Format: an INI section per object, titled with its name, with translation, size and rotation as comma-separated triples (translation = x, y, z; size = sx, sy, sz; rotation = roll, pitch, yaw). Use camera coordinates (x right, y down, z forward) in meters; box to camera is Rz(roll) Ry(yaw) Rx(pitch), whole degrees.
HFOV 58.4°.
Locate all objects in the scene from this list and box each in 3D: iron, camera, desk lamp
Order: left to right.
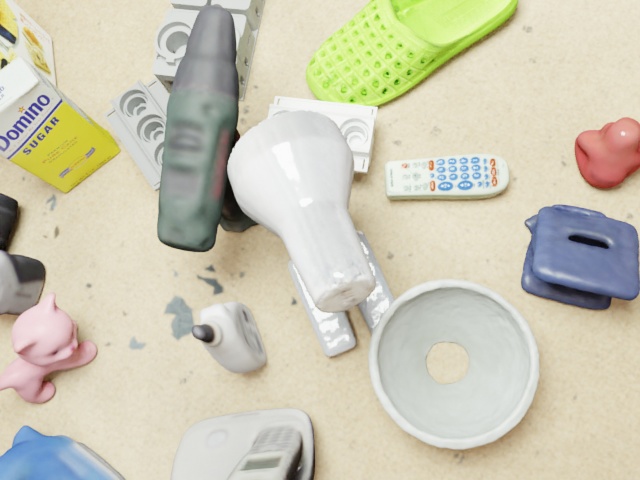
[camera]
translation = -0.404, 0.007, 0.674
size = 0.143, 0.101, 0.137
rotation = 17, 80, 10
[iron]
translation = -0.254, 0.302, 0.571
size = 0.258, 0.141, 0.119
rotation = 31, 83, 12
[desk lamp]
translation = 0.005, 0.002, 0.569
size = 0.118, 0.214, 0.203
rotation = -25, 76, 1

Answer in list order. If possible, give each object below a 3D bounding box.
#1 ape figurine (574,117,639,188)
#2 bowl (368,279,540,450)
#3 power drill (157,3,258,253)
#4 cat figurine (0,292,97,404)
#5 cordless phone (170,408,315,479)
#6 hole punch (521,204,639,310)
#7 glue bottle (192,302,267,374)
[ape figurine]
translation = 0.318, -0.101, 0.617
size = 0.077, 0.092, 0.076
rotation = 27, 82, 12
[bowl]
translation = 0.135, 0.127, 0.598
size = 0.167, 0.075, 0.167
rotation = -1, 78, 6
[power drill]
translation = -0.106, -0.093, 0.605
size = 0.075, 0.208, 0.230
rotation = 7, 79, 9
[cat figurine]
translation = -0.312, 0.121, 0.630
size = 0.128, 0.118, 0.067
rotation = -45, 76, -4
[cordless phone]
translation = -0.082, 0.218, 0.547
size = 0.147, 0.185, 0.094
rotation = -11, 77, 5
[hole punch]
translation = 0.271, 0.013, 0.598
size = 0.108, 0.091, 0.101
rotation = 13, 80, 9
[glue bottle]
translation = -0.097, 0.097, 0.581
size = 0.037, 0.173, 0.078
rotation = -21, 76, 2
